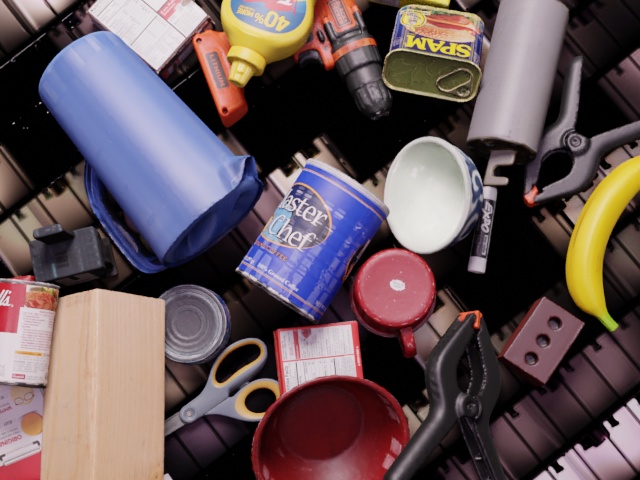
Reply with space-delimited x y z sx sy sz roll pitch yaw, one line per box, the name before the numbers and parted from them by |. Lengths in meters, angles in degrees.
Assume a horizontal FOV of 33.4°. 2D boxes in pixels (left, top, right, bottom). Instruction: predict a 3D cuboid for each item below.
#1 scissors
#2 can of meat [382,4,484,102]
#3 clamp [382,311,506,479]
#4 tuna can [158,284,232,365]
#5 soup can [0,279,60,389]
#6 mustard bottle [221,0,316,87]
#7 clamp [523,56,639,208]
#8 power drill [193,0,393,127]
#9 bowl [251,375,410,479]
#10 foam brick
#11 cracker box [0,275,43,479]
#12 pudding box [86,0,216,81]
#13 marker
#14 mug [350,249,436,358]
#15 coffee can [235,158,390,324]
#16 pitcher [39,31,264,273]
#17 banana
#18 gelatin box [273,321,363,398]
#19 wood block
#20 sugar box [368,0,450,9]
scissors | -0.119 0.192 1.129 0.096 0.016 0.201 43 86 7
can of meat | 0.123 -0.201 1.137 0.102 0.057 0.084 11 51 3
clamp | 0.134 0.174 1.082 0.164 0.036 0.210 12 75 -33
tuna can | -0.138 0.090 1.134 0.086 0.034 0.086 0 82 2
soup can | -0.296 0.093 1.051 0.068 0.068 0.102 5 82 3
mustard bottle | -0.049 -0.246 1.110 0.096 0.058 0.191 22 79 5
clamp | 0.269 -0.113 1.144 0.171 0.039 0.120 -42 70 -1
power drill | -0.030 -0.190 1.158 0.187 0.057 0.184 -22 78 -4
bowl | 0.007 0.200 1.084 0.162 0.055 0.162 -3 109 -10
foam brick | 0.228 0.106 1.108 0.053 0.051 0.078 34 85 6
cracker box | -0.358 0.156 1.116 0.164 0.072 0.214 -10 83 1
pudding box | -0.187 -0.245 1.180 0.113 0.039 0.090 41 87 9
marker | 0.177 -0.024 1.144 0.020 0.020 0.121 10 83 3
mug | 0.079 0.065 1.105 0.093 0.081 0.117 -11 82 0
coffee can | -0.007 0.001 1.106 0.103 0.103 0.140 33 85 6
pitcher | -0.189 -0.092 1.122 0.149 0.145 0.243 -38 79 -15
banana | 0.302 -0.006 1.131 0.069 0.037 0.198 18 84 -14
gelatin box | -0.002 0.126 1.120 0.089 0.030 0.073 -5 82 -9
wood block | -0.218 0.161 1.073 0.090 0.090 0.206 -14 72 39
sugar box | 0.116 -0.342 1.178 0.093 0.048 0.176 14 79 4
